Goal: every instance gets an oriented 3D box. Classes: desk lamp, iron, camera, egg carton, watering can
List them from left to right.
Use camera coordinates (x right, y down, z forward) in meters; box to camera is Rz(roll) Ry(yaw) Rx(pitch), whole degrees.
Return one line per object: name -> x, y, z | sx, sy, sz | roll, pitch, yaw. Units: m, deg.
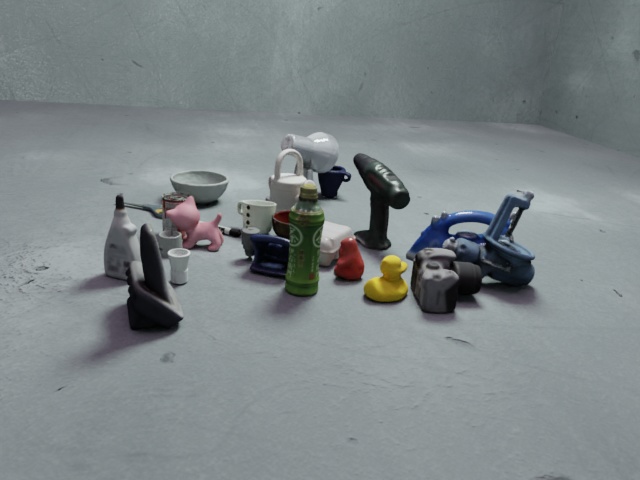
watering can -> -0.079, -0.148, 1.548 | 0.172, 0.194, 0.101 | 14, 23, 23
desk lamp -> -0.049, -0.211, 1.692 | 0.117, 0.213, 0.204 | 22, 27, 38
egg carton -> 0.012, 0.005, 1.344 | 0.107, 0.069, 0.151 | 15, 23, 24
camera -> 0.264, 0.075, 1.174 | 0.137, 0.101, 0.143 | 3, 21, -4
iron -> 0.341, -0.010, 1.358 | 0.258, 0.141, 0.118 | 5, 21, 1

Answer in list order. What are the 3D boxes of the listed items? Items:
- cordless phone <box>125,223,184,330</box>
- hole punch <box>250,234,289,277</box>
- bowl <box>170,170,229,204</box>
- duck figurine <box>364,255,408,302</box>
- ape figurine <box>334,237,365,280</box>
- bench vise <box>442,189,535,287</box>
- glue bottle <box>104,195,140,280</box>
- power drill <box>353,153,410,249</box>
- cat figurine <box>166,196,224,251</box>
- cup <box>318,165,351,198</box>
cordless phone -> -0.292, 0.048, 1.000 | 0.094, 0.185, 0.147 | -5, 23, -25
hole punch -> -0.095, 0.021, 1.248 | 0.108, 0.091, 0.101 | 10, 21, 12
bowl -> -0.346, -0.147, 1.652 | 0.167, 0.075, 0.167 | 4, 21, -1
duck figurine -> 0.138, 0.074, 1.169 | 0.105, 0.086, 0.077 | -10, 25, -34
ape figurine -> 0.061, 0.037, 1.240 | 0.076, 0.092, 0.078 | 17, 24, 29
bench vise -> 0.379, -0.001, 1.232 | 0.208, 0.220, 0.121 | -4, 23, -22
glue bottle -> -0.392, -0.006, 1.135 | 0.078, 0.173, 0.037 | 11, 22, 16
power drill -> 0.138, -0.094, 1.436 | 0.076, 0.208, 0.228 | -6, 24, -27
cat figurine -> -0.288, -0.041, 1.328 | 0.128, 0.118, 0.067 | 3, 21, -5
cup -> 0.045, -0.180, 1.798 | 0.117, 0.095, 0.092 | 17, 24, 28
